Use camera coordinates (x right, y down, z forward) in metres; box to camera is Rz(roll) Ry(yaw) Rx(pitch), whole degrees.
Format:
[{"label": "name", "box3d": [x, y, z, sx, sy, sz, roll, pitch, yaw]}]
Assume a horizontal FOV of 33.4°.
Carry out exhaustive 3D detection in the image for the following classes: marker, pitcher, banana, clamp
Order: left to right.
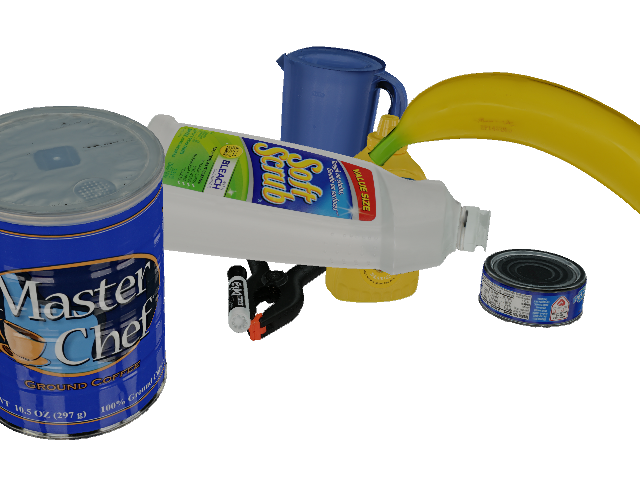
[{"label": "marker", "box3d": [-0.074, 0.050, 0.961, 0.020, 0.020, 0.121, 0, 19, -5]}, {"label": "clamp", "box3d": [-0.042, 0.051, 1.252, 0.120, 0.039, 0.171, -3, 40, 10]}, {"label": "pitcher", "box3d": [0.016, -0.126, 1.408, 0.144, 0.243, 0.149, -2, 23, -18]}, {"label": "banana", "box3d": [0.130, -0.050, 0.589, 0.198, 0.070, 0.037, 17, 19, 11]}]

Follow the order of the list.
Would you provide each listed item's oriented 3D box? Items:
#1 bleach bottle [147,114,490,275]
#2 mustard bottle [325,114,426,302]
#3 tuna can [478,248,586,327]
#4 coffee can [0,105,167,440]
[{"label": "bleach bottle", "box3d": [-0.007, -0.028, 0.750, 0.251, 0.068, 0.102, 7, 45, 9]}, {"label": "mustard bottle", "box3d": [0.061, -0.033, 1.086, 0.096, 0.192, 0.058, -2, 22, -17]}, {"label": "tuna can", "box3d": [0.175, 0.038, 0.879, 0.086, 0.034, 0.086, 3, 22, -1]}, {"label": "coffee can", "box3d": [-0.131, 0.016, 0.548, 0.103, 0.140, 0.103, 3, 35, -2]}]
